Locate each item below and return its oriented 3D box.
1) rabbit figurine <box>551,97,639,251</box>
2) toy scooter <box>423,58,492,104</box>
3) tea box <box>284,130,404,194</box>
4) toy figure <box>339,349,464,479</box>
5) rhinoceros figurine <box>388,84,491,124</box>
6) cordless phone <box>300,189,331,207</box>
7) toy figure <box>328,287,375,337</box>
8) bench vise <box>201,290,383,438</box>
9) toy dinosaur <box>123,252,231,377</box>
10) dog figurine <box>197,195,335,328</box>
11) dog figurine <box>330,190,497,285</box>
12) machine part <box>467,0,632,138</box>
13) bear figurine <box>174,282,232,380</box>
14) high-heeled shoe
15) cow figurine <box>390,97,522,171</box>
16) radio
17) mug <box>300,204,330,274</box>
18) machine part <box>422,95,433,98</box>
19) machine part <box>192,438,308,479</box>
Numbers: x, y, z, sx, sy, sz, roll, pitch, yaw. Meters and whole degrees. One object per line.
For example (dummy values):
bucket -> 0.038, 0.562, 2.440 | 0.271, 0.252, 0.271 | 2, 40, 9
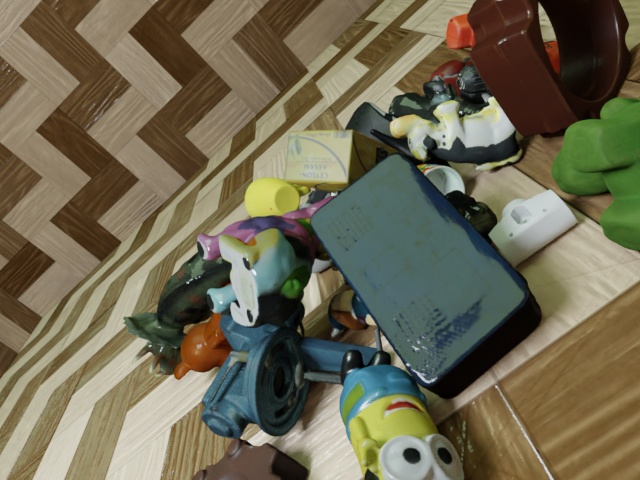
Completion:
rabbit figurine -> 0.283, -0.087, 0.497 | 0.159, 0.121, 0.170 | -41, 7, 2
toy scooter -> 0.267, -0.286, 0.928 | 0.135, 0.075, 0.184 | -45, 24, -2
tea box -> 0.039, -0.098, 0.721 | 0.098, 0.169, 0.068 | 6, 90, 33
toy figure -> 0.064, 0.170, 0.464 | 0.082, 0.089, 0.180 | -16, 23, -7
rhinoceros figurine -> 0.194, -0.191, 0.833 | 0.073, 0.112, 0.191 | -47, 41, -17
cordless phone -> 0.003, -0.057, 1.015 | 0.146, 0.088, 0.184 | -57, 13, -23
toy figure -> 0.058, 0.081, 0.675 | 0.064, 0.057, 0.154 | -21, -1, -42
bench vise -> -0.021, 0.139, 0.634 | 0.241, 0.128, 0.224 | 0, 28, 28
toy dinosaur -> -0.207, 0.086, 0.924 | 0.404, 0.131, 0.192 | -47, -6, 34
dog figurine -> -0.031, 0.013, 0.669 | 0.219, 0.108, 0.192 | -23, 19, -33
dog figurine -> 0.124, 0.000, 0.686 | 0.191, 0.121, 0.172 | 1, -1, 16
machine part -> 0.279, -0.242, 0.650 | 0.087, 0.201, 0.201 | -6, 44, 57
bear figurine -> -0.140, 0.157, 0.845 | 0.195, 0.132, 0.120 | -56, 2, 32
high-heeled shoe -> 0.121, -0.154, 0.880 | 0.086, 0.145, 0.249 | -62, 15, 12
cow figurine -> 0.182, -0.136, 0.726 | 0.167, 0.098, 0.068 | -7, 7, 15
radio -> 0.098, 0.026, 0.538 | 0.131, 0.073, 0.230 | -40, 54, 8
mug -> -0.002, -0.003, 0.872 | 0.107, 0.109, 0.081 | -51, 22, 22
machine part -> 0.195, -0.223, 0.958 | 0.139, 0.084, 0.039 | -169, 99, -74
machine part -> -0.088, 0.294, 0.555 | 0.179, 0.056, 0.179 | -37, 25, 20
